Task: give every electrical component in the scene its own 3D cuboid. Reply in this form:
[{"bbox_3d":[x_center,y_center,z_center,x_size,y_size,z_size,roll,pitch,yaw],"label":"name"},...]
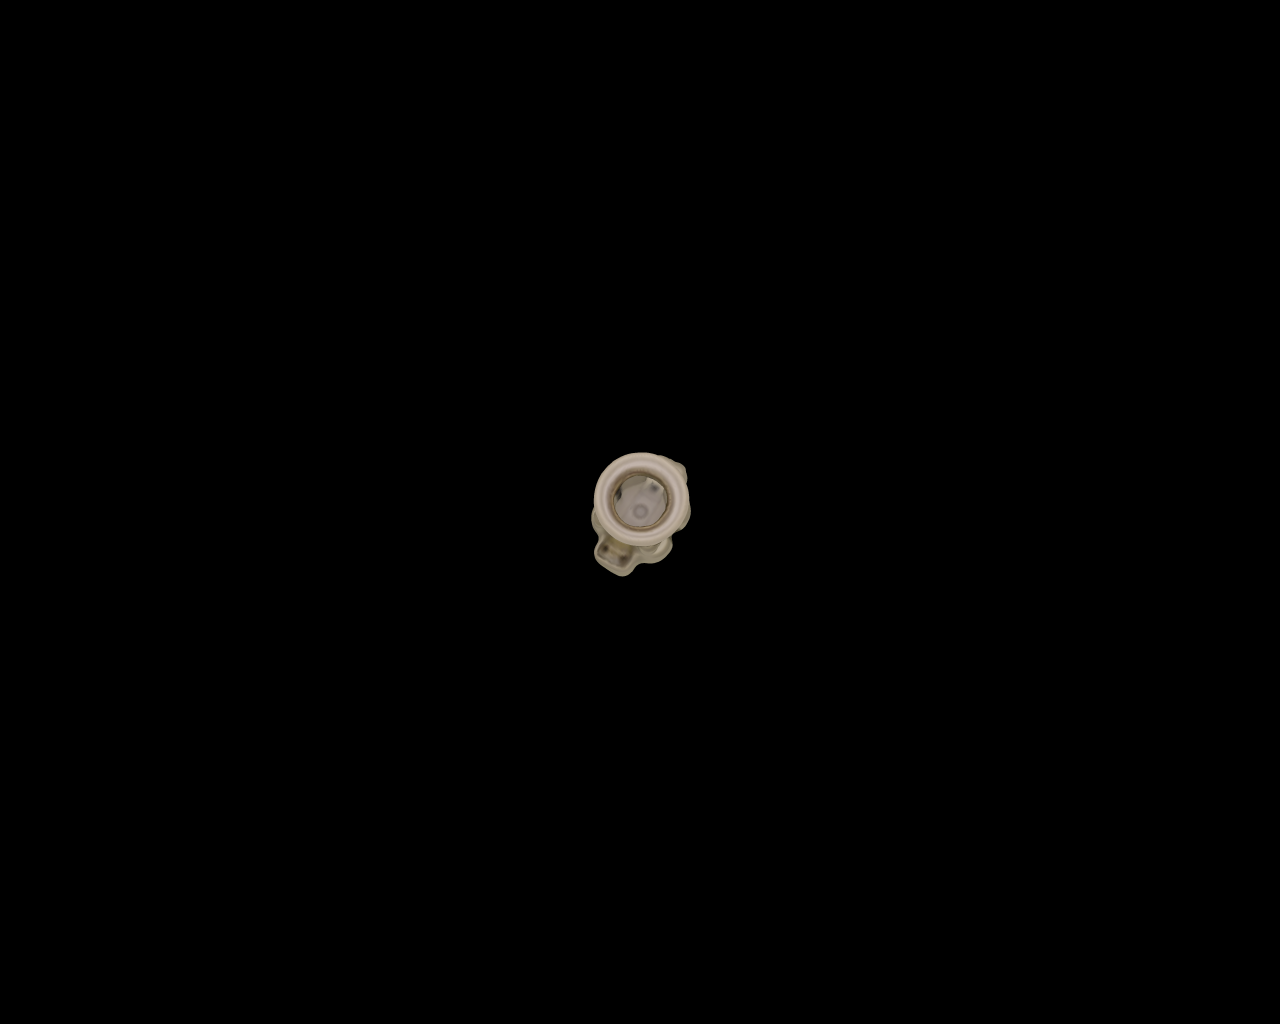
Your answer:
[{"bbox_3d":[0.001,-0.003,0.650,0.058,0.078,0.057,31,-11,7],"label":"electrical component"}]
